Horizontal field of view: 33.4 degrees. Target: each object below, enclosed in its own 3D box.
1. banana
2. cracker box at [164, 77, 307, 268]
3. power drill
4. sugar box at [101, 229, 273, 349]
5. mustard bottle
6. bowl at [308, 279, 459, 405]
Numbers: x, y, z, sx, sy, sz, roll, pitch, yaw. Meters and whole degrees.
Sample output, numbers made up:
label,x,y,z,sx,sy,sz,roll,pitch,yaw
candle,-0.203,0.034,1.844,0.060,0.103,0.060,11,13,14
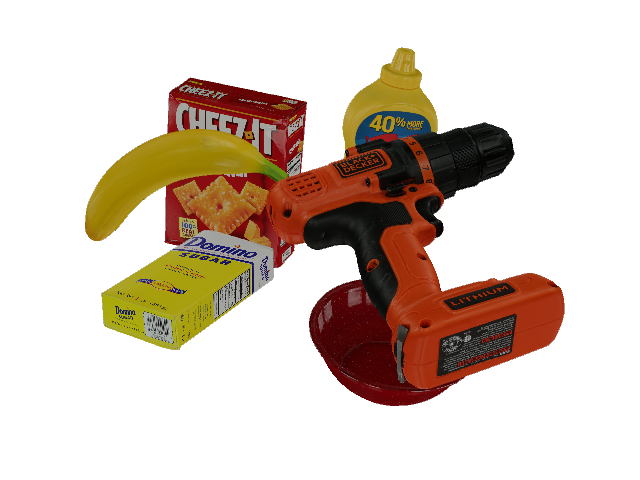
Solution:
label,x,y,z,sx,sy,sz,roll,pitch,yaw
banana,-0.124,-0.048,0.848,0.198,0.069,0.037,-14,20,29
cracker box,-0.112,-0.083,1.361,0.164,0.214,0.072,14,29,15
power drill,0.078,-0.001,0.696,0.184,0.057,0.188,-19,44,-14
sugar box,-0.132,0.046,1.099,0.093,0.048,0.176,16,32,25
mustard bottle,0.069,-0.102,1.088,0.096,0.192,0.058,3,27,-14
bowl,0.067,0.105,1.008,0.162,0.055,0.162,5,36,-4
